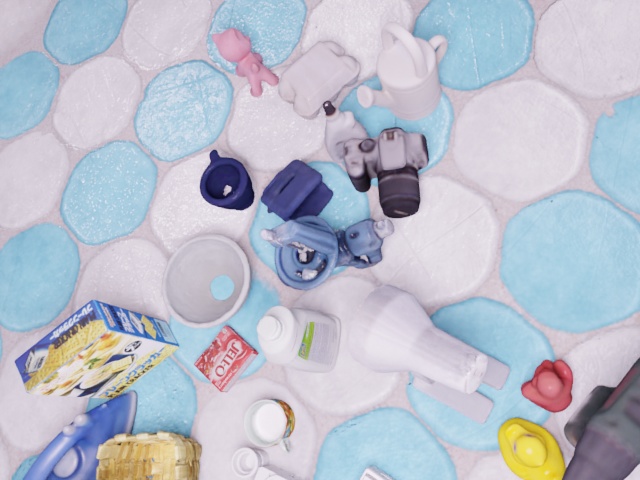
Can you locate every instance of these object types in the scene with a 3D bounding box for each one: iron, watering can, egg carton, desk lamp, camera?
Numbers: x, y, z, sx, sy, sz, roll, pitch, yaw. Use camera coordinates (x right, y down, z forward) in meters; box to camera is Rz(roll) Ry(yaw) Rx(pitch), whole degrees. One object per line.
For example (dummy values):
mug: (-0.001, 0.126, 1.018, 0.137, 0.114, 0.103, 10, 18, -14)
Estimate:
iron: (-0.416, 0.360, 0.949, 0.118, 0.142, 0.258, 28, 83, 22)
watering can: (0.141, -0.283, 0.961, 0.100, 0.194, 0.173, 27, 82, 22)
egg carton: (-0.003, -0.302, 1.076, 0.150, 0.069, 0.107, -42, 67, 0)
desk lamp: (0.158, 0.161, 0.805, 0.202, 0.214, 0.118, 25, 82, 22)
camera: (0.113, -0.110, 0.965, 0.143, 0.101, 0.137, -7, 71, 14)

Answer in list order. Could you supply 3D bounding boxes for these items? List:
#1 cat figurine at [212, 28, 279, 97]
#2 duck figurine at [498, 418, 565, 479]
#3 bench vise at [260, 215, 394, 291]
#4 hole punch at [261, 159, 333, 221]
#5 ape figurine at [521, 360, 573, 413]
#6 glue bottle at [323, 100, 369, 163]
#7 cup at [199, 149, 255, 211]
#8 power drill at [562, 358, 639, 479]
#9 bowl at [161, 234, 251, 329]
cat figurine: (-0.150, -0.357, 1.110, 0.067, 0.118, 0.127, -39, 67, 2)
duck figurine: (0.294, 0.296, 0.793, 0.077, 0.086, 0.104, -41, 67, 1)
bench vise: (0.002, -0.006, 0.900, 0.207, 0.220, 0.121, -35, 67, 3)
hole punch: (-0.049, -0.084, 1.009, 0.101, 0.091, 0.109, 39, 87, 23)
ape figurine: (0.324, 0.206, 0.810, 0.077, 0.092, 0.076, -18, 69, 10)
glue bottle: (0.035, -0.190, 0.973, 0.078, 0.173, 0.037, -19, 69, 10)
cup: (-0.164, -0.102, 1.046, 0.091, 0.095, 0.117, -27, 68, 7)
power drill: (0.371, 0.237, 0.722, 0.075, 0.209, 0.230, 37, 86, 23)
bowl: (-0.188, 0.078, 1.008, 0.167, 0.075, 0.167, -5, 72, 15)
